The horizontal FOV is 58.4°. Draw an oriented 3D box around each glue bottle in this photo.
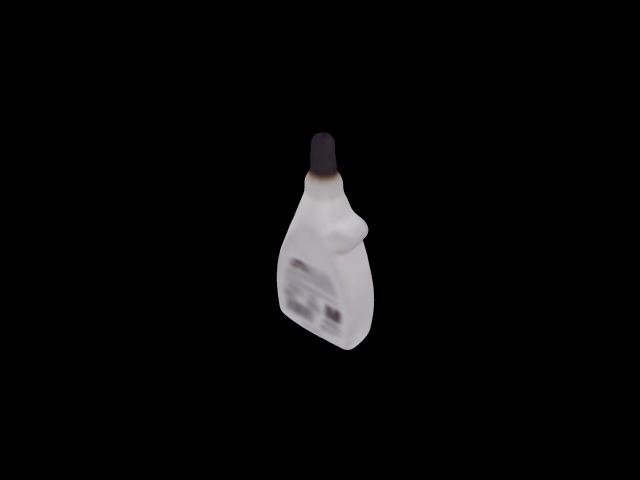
[{"bbox_3d":[0.004,0.001,0.400,0.078,0.173,0.037,27,49,27],"label":"glue bottle"}]
